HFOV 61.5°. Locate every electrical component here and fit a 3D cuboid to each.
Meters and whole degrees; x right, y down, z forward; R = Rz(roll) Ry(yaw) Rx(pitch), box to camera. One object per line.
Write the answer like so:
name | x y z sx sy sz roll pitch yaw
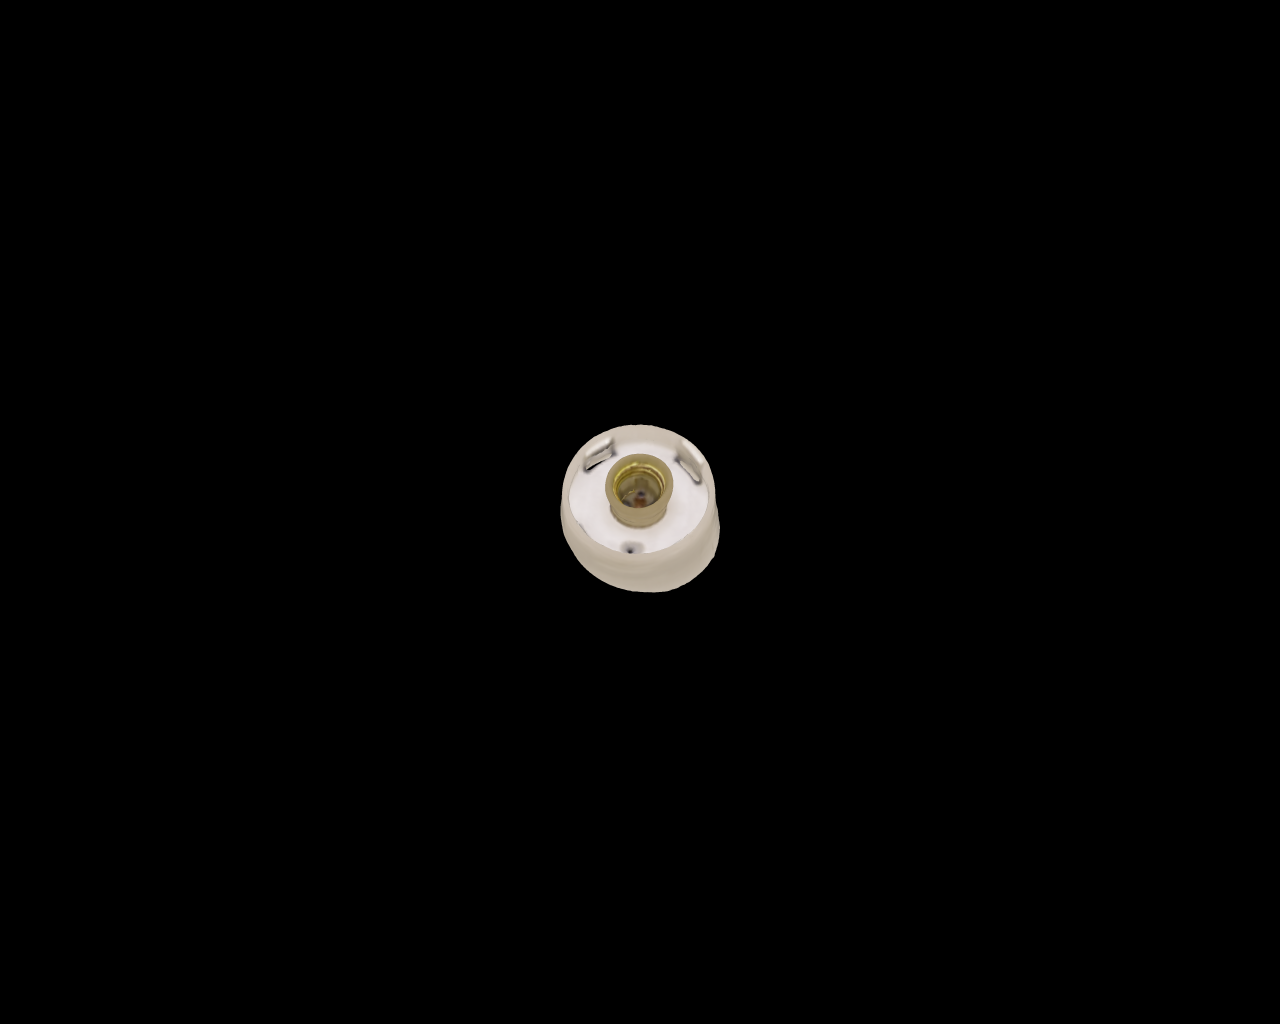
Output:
electrical component | 0.001 -0.003 0.650 0.099 0.099 0.064 0 -30 0
